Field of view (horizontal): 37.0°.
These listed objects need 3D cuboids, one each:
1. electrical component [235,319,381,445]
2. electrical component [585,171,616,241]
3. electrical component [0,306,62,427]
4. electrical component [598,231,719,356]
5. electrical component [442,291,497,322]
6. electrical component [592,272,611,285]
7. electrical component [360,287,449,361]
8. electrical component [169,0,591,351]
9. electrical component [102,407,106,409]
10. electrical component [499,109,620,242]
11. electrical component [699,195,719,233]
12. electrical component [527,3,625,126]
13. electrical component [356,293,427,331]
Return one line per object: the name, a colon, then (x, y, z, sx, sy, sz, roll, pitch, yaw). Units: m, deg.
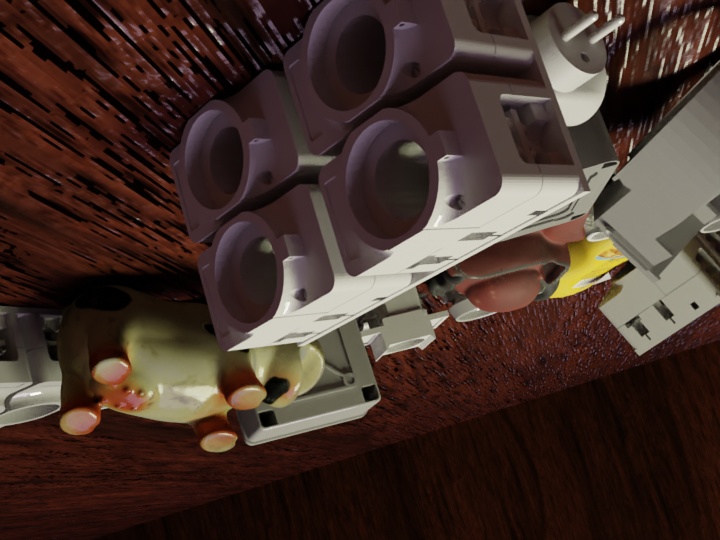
electrical component: (-0.053, 0.076, 0.881, 0.109, 0.108, 0.056, -11, 163, -23)
electrical component: (0.180, -0.049, 0.797, 0.040, 0.046, 0.040, -16, 166, -4)
electrical component: (-0.288, 0.085, 0.733, 0.186, 0.060, 0.105, -23, 165, 25)
electrical component: (0.272, -0.002, 0.939, 0.089, 0.061, 0.150, -41, 180, 34)
electrical component: (0.097, 0.008, 0.904, 0.078, 0.057, 0.058, -9, 164, -30)
electrical component: (0.192, 0.001, 1.021, 0.081, 0.043, 0.043, -20, 166, 12)
electrical component: (0.030, 0.040, 0.933, 0.081, 0.063, 0.042, -13, 164, -17)
electrical component: (-0.007, -0.043, 0.467, 0.060, 0.105, 0.186, -4, 161, -43)
electrical component: (-0.186, 0.070, 0.804, 0.089, 0.055, 0.050, -8, 163, -34)
electrical component: (0.095, -0.062, 0.621, 0.078, 0.057, 0.113, -16, 167, -3)
electrical component: (0.255, -0.072, 0.733, 0.079, 0.077, 0.043, -12, 165, -19)
electrical component: (0.086, -0.097, 0.497, 0.077, 0.044, 0.079, -6, 162, -40)
electrical component: (0.027, 0.043, 0.988, 0.062, 0.043, 0.043, -9, 164, -26)
